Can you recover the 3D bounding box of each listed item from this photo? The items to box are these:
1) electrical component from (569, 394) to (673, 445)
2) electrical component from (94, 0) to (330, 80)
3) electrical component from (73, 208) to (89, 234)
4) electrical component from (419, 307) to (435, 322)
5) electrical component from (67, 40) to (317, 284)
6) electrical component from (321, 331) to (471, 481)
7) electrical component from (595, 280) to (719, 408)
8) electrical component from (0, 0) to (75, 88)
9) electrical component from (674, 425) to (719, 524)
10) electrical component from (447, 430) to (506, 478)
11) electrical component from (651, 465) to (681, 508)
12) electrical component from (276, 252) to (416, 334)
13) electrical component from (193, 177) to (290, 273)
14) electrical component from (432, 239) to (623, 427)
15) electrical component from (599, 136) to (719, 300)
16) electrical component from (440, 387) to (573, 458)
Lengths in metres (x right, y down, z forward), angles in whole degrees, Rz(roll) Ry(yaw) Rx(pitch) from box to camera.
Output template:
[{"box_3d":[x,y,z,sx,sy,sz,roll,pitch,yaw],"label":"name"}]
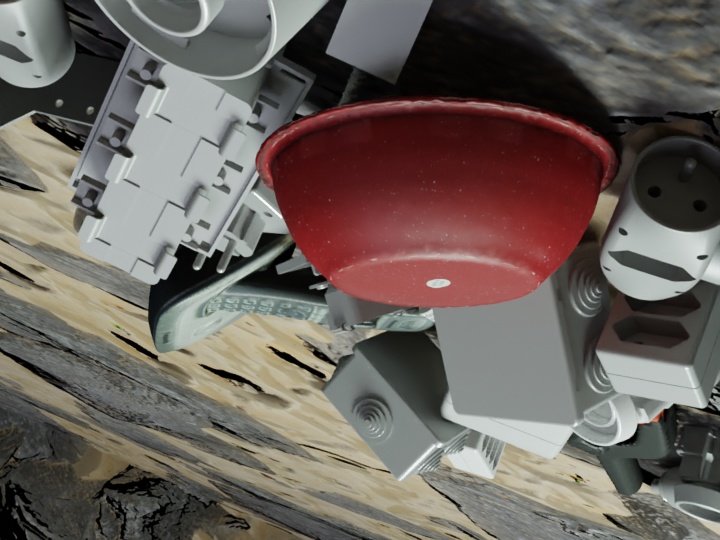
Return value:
[{"box_3d":[0.145,0.063,0.614,0.058,0.057,0.078,60,152,-8],"label":"electrical component"},{"box_3d":[-0.058,-0.122,0.405,0.099,0.064,0.099,23,148,15],"label":"electrical component"},{"box_3d":[-0.174,-0.034,0.768,0.040,0.040,0.046,3,159,43],"label":"electrical component"},{"box_3d":[0.072,0.023,0.640,0.081,0.043,0.043,29,160,-16],"label":"electrical component"},{"box_3d":[-0.084,-0.055,0.493,0.079,0.063,0.121,27,130,-12],"label":"electrical component"},{"box_3d":[0.032,0.090,0.742,0.099,0.048,0.100,48,-153,14],"label":"electrical component"},{"box_3d":[0.159,0.038,0.534,0.047,0.065,0.076,8,148,36],"label":"electrical component"},{"box_3d":[-0.179,-0.130,0.511,0.079,0.043,0.077,22,161,2],"label":"electrical component"},{"box_3d":[0.246,0.143,0.744,0.066,0.055,0.048,1,152,46],"label":"electrical component"},{"box_3d":[0.080,0.135,0.920,0.076,0.047,0.083,14,159,23],"label":"electrical component"},{"box_3d":[0.252,0.171,0.844,0.035,0.035,0.061,28,162,-16],"label":"electrical component"},{"box_3d":[0.000,0.000,0.607,0.081,0.063,0.042,-15,177,-27],"label":"electrical component"},{"box_3d":[-0.069,-0.033,0.596,0.066,0.076,0.047,6,155,38],"label":"electrical component"},{"box_3d":[0.088,0.031,0.571,0.048,0.099,0.100,-19,-170,-38],"label":"electrical component"},{"box_3d":[0.147,-0.015,0.457,0.079,0.043,0.077,19,160,10],"label":"electrical component"},{"box_3d":[0.107,0.076,0.694,0.096,0.061,0.061,21,143,5],"label":"electrical component"}]
